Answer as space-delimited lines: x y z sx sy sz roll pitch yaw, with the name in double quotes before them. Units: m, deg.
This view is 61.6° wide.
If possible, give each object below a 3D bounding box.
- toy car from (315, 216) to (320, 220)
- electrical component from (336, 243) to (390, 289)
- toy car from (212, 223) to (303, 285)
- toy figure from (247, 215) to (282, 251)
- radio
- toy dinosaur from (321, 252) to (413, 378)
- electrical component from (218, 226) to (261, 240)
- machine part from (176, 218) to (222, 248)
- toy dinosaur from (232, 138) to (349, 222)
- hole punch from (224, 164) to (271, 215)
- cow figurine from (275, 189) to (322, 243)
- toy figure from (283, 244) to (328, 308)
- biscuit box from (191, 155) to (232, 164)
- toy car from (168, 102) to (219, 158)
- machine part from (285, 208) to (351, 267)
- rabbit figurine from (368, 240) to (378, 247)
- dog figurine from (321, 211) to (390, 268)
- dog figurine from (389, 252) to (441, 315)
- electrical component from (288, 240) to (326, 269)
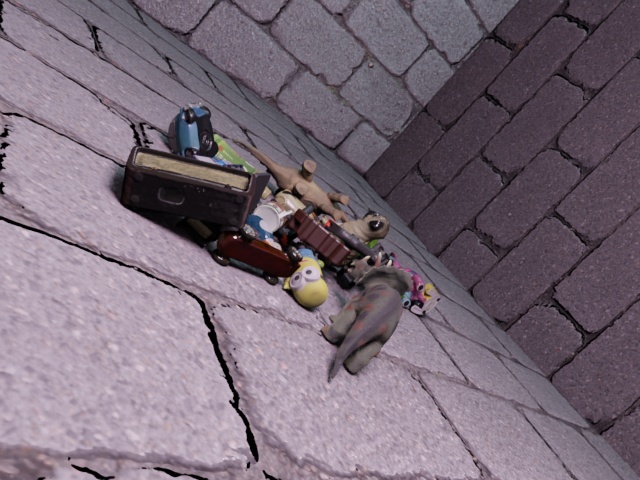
"toy car" 0.020 -0.007 1.621 0.073 0.056 0.202 31 15 -43
"electrical component" 0.109 0.076 1.433 0.058 0.134 0.115 54 -25 9
"toy car" -0.118 0.027 1.045 0.202 0.089 0.053 25 25 -47
"toy figure" -0.122 0.007 1.176 0.064 0.057 0.155 -8 46 -34
"radio" -0.233 -0.095 0.964 0.230 0.073 0.131 11 23 -13
"toy dinosaur" 0.110 0.146 1.098 0.131 0.192 0.405 39 12 -5
"electrical component" -0.157 -0.002 1.117 0.119 0.048 0.075 43 14 4
"machine part" -0.209 -0.043 1.037 0.084 0.039 0.139 36 43 2
"toy dinosaur" -0.069 -0.167 1.652 0.471 0.105 0.199 42 -21 -17
"hole punch" -0.189 -0.121 1.272 0.092 0.115 0.142 25 12 6
"cow figurine" -0.054 -0.060 1.520 0.195 0.085 0.127 45 7 1
"toy figure" -0.029 0.075 1.171 0.089 0.082 0.180 39 10 -23
"biscuit box" -0.257 -0.158 1.295 0.059 0.063 0.202 43 13 8
"toy car" -0.320 -0.251 1.309 0.109 0.103 0.161 -45 132 -59
"machine part" -0.003 -0.004 1.294 0.179 0.056 0.179 39 1 -1
"rabbit figurine" 0.161 0.081 1.628 0.170 0.121 0.159 50 9 -40
"dog figurine" 0.102 0.007 1.447 0.172 0.191 0.121 63 33 -50
"dog figurine" 0.285 0.137 1.816 0.191 0.108 0.219 30 15 -39
"electrical component" -0.031 0.041 1.357 0.078 0.045 0.102 27 0 38
